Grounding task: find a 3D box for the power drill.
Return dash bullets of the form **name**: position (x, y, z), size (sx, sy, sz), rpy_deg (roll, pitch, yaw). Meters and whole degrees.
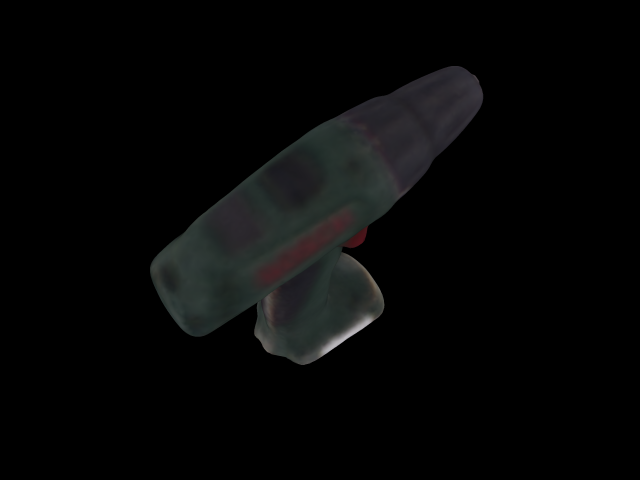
- **power drill**: position (0.004, 0.001, 0.400), size (0.230, 0.208, 0.075), rpy_deg (-32, 64, -18)
